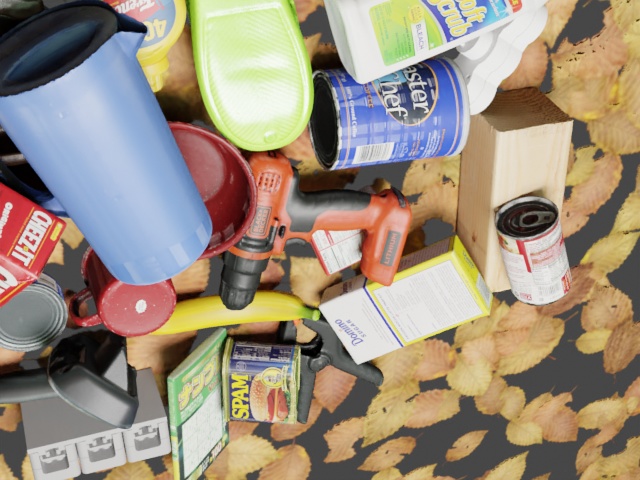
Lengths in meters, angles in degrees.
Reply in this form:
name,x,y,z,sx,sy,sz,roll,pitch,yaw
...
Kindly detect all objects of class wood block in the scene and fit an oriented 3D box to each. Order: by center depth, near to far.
name,x,y,z,sx,sy,sz,roll,pitch,yaw
wood block,0.213,-0.055,1.198,0.090,0.091,0.206,-10,125,-14

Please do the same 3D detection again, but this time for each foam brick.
name,x,y,z,sx,sy,sz,roll,pitch,yaw
foam brick,-0.282,-0.041,1.021,0.052,0.078,0.051,4,118,-24

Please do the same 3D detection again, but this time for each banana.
name,x,y,z,sx,sy,sz,roll,pitch,yaw
banana,-0.103,0.078,1.177,0.197,0.070,0.037,-6,92,-9

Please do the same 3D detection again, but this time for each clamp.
name,x,y,z,sx,sy,sz,roll,pitch,yaw
clamp,-0.010,0.147,1.274,0.120,0.039,0.171,-37,120,-1

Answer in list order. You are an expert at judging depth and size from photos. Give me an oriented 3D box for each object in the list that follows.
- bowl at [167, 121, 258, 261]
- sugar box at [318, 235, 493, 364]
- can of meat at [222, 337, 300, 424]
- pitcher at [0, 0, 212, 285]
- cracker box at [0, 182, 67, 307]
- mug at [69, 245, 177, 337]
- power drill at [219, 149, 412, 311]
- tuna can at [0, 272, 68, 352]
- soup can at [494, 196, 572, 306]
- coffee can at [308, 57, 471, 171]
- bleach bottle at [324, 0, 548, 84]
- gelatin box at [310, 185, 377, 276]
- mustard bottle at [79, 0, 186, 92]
name,x,y,z,sx,sy,sz,roll,pitch,yaw
bowl,-0.140,-0.058,1.063,0.162,0.055,0.162,1,124,1
sugar box,0.097,0.069,1.211,0.176,0.048,0.093,-22,113,27
can of meat,-0.067,0.165,1.232,0.084,0.057,0.102,4,125,3
pitcher,-0.198,-0.073,0.937,0.144,0.149,0.242,-51,136,-29
cracker box,-0.356,-0.019,0.933,0.213,0.072,0.164,35,144,-21
mug,-0.207,0.052,1.108,0.117,0.081,0.093,-26,127,-4
power drill,-0.007,0.001,1.133,0.187,0.057,0.184,7,117,-18
tuna can,-0.308,0.073,1.111,0.086,0.034,0.086,-10,124,-15
soup can,0.231,0.013,1.148,0.068,0.068,0.102,-25,127,-5
coffee can,0.068,-0.129,1.086,0.140,0.103,0.103,-8,124,-16
bleach bottle,0.133,-0.240,1.016,0.250,0.068,0.102,-23,128,-6
gelatin box,0.031,-0.011,1.193,0.089,0.030,0.073,-25,127,-1
mustard bottle,-0.172,-0.221,0.960,0.096,0.058,0.191,-11,126,-1
